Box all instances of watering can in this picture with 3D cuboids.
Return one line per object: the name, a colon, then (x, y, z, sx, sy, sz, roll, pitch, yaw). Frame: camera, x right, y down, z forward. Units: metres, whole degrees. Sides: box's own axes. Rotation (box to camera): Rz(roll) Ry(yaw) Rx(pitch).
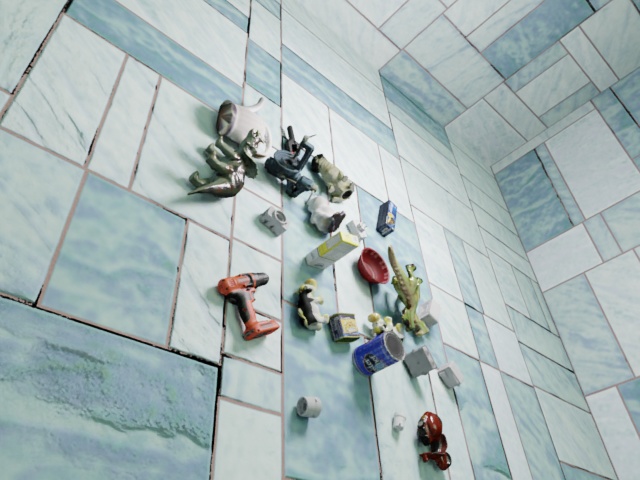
watering can: (-0.275, -0.443, 1.898, 0.222, 0.102, 0.356, 23, 43, -37)

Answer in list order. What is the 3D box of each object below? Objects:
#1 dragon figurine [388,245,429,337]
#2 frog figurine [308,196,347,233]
dragon figurine: (0.329, 0.226, 1.942, 0.402, 0.121, 0.249, 54, 25, -40)
frog figurine: (0.006, -0.098, 1.952, 0.160, 0.120, 0.139, 25, 33, 25)
